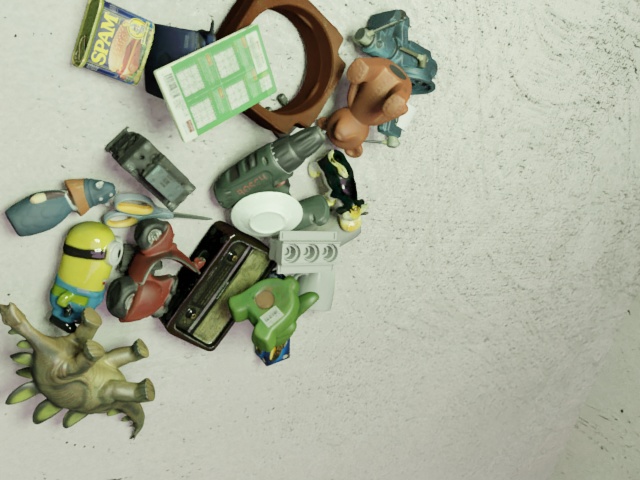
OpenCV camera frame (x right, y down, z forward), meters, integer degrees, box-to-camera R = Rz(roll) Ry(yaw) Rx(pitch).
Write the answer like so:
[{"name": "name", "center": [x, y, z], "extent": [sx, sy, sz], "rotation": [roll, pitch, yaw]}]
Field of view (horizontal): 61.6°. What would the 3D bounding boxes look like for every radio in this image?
[{"name": "radio", "center": [-0.196, 0.085, 1.015], "extent": [0.131, 0.073, 0.229], "rotation": [37, 87, -44]}]

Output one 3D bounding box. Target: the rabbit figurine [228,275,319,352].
[{"name": "rabbit figurine", "center": [-0.087, 0.138, 1.033], "extent": [0.159, 0.121, 0.170], "rotation": [-48, 159, -21]}]

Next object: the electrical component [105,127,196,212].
[{"name": "electrical component", "center": [-0.259, -0.107, 0.830], "extent": [0.058, 0.134, 0.114], "rotation": [-49, 130, -6]}]

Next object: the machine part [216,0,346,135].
[{"name": "machine part", "center": [-0.071, -0.295, 0.890], "extent": [0.200, 0.087, 0.201], "rotation": [32, 85, -37]}]

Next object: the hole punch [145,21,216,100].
[{"name": "hole punch", "center": [-0.208, -0.262, 0.806], "extent": [0.092, 0.116, 0.142], "rotation": [1, 112, -28]}]

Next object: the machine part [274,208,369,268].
[{"name": "machine part", "center": [-0.002, -0.003, 1.113], "extent": [0.243, 0.079, 0.079], "rotation": [-31, 128, -21]}]

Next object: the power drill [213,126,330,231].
[{"name": "power drill", "center": [-0.057, -0.094, 0.970], "extent": [0.232, 0.086, 0.207], "rotation": [-22, 150, 16]}]

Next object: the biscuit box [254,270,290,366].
[{"name": "biscuit box", "center": [-0.101, 0.165, 1.138], "extent": [0.063, 0.059, 0.202], "rotation": [-14, 120, -30]}]

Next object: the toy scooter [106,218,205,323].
[{"name": "toy scooter", "center": [-0.268, 0.060, 0.906], "extent": [0.135, 0.075, 0.183], "rotation": [21, 94, -43]}]

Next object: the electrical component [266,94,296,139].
[{"name": "electrical component", "center": [-0.063, -0.219, 0.993], "extent": [0.063, 0.021, 0.093], "rotation": [-45, 131, -9]}]

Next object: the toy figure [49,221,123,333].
[{"name": "toy figure", "center": [-0.382, 0.057, 0.861], "extent": [0.089, 0.082, 0.180], "rotation": [22, 101, -44]}]

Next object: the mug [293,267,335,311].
[{"name": "mug", "center": [-0.017, 0.090, 1.156], "extent": [0.109, 0.081, 0.107], "rotation": [10, 96, -31]}]

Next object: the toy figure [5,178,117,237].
[{"name": "toy figure", "center": [-0.388, -0.057, 0.812], "extent": [0.154, 0.064, 0.057], "rotation": [-30, 90, -27]}]

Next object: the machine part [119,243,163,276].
[{"name": "machine part", "center": [-0.319, 0.072, 0.944], "extent": [0.084, 0.039, 0.138], "rotation": [1, 111, -43]}]

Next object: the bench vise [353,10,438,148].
[{"name": "bench vise", "center": [0.142, -0.301, 1.026], "extent": [0.223, 0.129, 0.240], "rotation": [7, 92, -56]}]

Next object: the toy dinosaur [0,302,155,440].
[{"name": "toy dinosaur", "center": [-0.386, 0.241, 0.906], "extent": [0.199, 0.105, 0.470], "rotation": [-19, 137, 4]}]

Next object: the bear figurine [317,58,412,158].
[{"name": "bear figurine", "center": [0.067, -0.224, 0.948], "extent": [0.196, 0.120, 0.132], "rotation": [-42, -177, 35]}]

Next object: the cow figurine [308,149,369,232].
[{"name": "cow figurine", "center": [0.048, -0.096, 1.051], "extent": [0.068, 0.098, 0.167], "rotation": [-30, 98, -18]}]
